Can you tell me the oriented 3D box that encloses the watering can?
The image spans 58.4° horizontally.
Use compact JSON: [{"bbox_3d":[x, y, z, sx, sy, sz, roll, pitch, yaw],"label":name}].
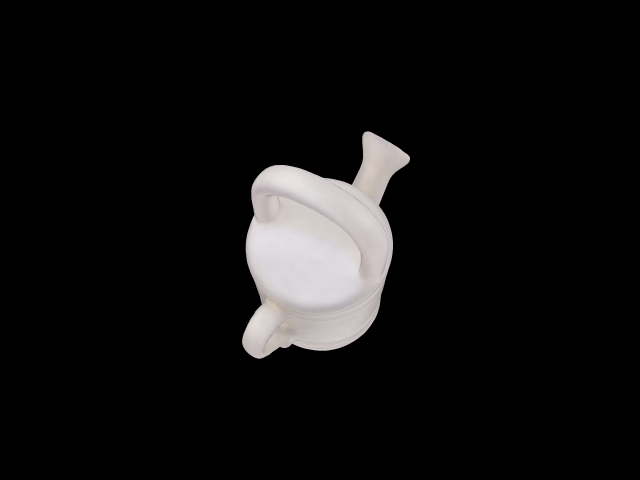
[{"bbox_3d":[0.002,0.000,0.400,0.101,0.194,0.173,10,67,5],"label":"watering can"}]
